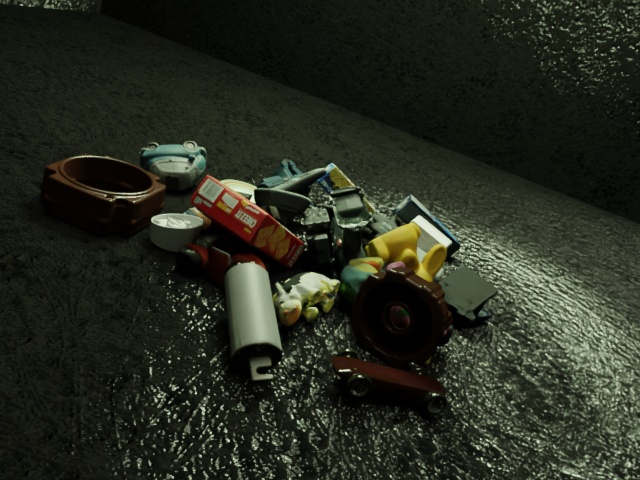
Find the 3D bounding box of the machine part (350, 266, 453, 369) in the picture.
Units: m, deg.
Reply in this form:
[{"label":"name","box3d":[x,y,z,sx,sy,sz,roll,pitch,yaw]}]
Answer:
[{"label":"machine part","box3d":[0.141,0.134,0.945,0.180,0.179,0.056,31,22,23]}]

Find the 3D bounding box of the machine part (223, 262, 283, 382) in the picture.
[{"label":"machine part","box3d":[-0.109,0.119,0.846,0.079,0.079,0.243,10,39,-23]}]

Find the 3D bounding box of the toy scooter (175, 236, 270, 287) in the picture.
[{"label":"toy scooter","box3d":[-0.167,0.041,1.017,0.184,0.075,0.135,21,21,13]}]

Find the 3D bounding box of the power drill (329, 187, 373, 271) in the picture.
[{"label":"power drill","box3d":[0.059,-0.018,1.157,0.086,0.207,0.232,-8,52,-10]}]

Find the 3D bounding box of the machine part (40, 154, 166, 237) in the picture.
[{"label":"machine part","box3d":[-0.433,-0.097,1.086,0.201,0.087,0.201,23,23,4]}]

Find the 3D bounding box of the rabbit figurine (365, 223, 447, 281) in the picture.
[{"label":"rabbit figurine","box3d":[0.197,0.059,1.191,0.162,0.122,0.173,-20,77,-14]}]

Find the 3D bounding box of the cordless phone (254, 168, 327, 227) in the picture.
[{"label":"cordless phone","box3d":[-0.045,-0.112,1.202,0.184,0.088,0.147,-31,17,-19]}]

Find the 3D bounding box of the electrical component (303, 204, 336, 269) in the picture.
[{"label":"electrical component","box3d":[-0.002,-0.004,1.183,0.058,0.114,0.134,-10,27,0]}]

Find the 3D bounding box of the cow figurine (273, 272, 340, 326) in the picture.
[{"label":"cow figurine","box3d":[-0.042,0.101,0.989,0.098,0.068,0.167,25,20,25]}]

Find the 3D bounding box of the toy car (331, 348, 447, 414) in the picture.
[{"label":"toy car","box3d":[0.108,0.227,0.854,0.202,0.053,0.089,16,19,-20]}]

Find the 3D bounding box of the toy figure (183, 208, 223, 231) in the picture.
[{"label":"toy figure","box3d":[-0.243,-0.047,1.171,0.154,0.057,0.064,-4,-11,-44]}]

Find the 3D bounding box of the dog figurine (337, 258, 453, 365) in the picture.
[{"label":"dog figurine","box3d":[0.150,0.135,1.028,0.191,0.108,0.219,7,29,-30]}]

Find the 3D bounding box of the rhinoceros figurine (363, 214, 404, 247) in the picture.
[{"label":"rhinoceros figurine","box3d":[0.170,-0.026,1.433,0.112,0.073,0.190,24,23,11]}]

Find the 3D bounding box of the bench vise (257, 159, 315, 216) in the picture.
[{"label":"bench vise","box3d":[-0.049,-0.091,1.358,0.241,0.129,0.223,48,20,11]}]

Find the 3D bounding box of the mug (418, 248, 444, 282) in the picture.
[{"label":"mug","box3d":[0.233,0.071,1.270,0.107,0.080,0.109,30,34,11]}]

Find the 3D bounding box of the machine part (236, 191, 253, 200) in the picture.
[{"label":"machine part","box3d":[-0.192,-0.095,1.228,0.084,0.039,0.139,3,0,3]}]

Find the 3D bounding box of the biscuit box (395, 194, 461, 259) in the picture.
[{"label":"biscuit box","box3d":[0.298,-0.034,1.480,0.202,0.063,0.059,42,21,-13]}]

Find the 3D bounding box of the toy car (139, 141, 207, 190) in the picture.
[{"label":"toy car","box3d":[-0.354,-0.173,1.303,0.162,0.109,0.103,0,47,-21]}]

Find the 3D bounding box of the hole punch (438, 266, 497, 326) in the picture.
[{"label":"hole punch","box3d":[0.318,0.138,1.204,0.116,0.092,0.142,-27,48,-21]}]
